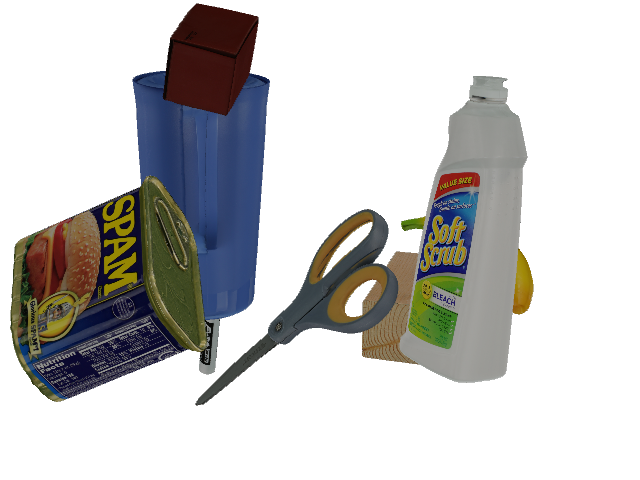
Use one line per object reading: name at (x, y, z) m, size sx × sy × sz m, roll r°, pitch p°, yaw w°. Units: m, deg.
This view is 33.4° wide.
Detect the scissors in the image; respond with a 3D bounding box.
scissors at (-0.014, 0.067, 0.744) m, size 0.016 × 0.202 × 0.096 m, roll 29°, pitch 14°, yaw -37°

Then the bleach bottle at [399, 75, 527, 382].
bleach bottle at (0.125, -0.013, 0.904) m, size 0.068 × 0.251 × 0.103 m, roll -3°, pitch 15°, yaw -29°

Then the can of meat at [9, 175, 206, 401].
can of meat at (-0.112, 0.025, 0.558) m, size 0.084 × 0.102 × 0.057 m, roll -23°, pitch -47°, yaw 10°

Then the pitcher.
pitcher at (-0.119, -0.045, 1.064) m, size 0.145 × 0.243 × 0.148 m, roll 15°, pitch 22°, yaw 39°

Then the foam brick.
foam brick at (-0.083, -0.140, 0.815) m, size 0.053 × 0.051 × 0.078 m, roll 14°, pitch 34°, yaw 3°

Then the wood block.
wood block at (0.129, 0.094, 1.557) m, size 0.091 × 0.090 × 0.205 m, roll 6°, pitch 20°, yaw 15°

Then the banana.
banana at (0.166, 0.014, 1.100) m, size 0.069 × 0.037 × 0.198 m, roll -35°, pitch 39°, yaw -14°

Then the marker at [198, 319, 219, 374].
marker at (-0.122, 0.100, 1.194) m, size 0.020 × 0.121 × 0.020 m, roll 6°, pitch 36°, yaw -5°
